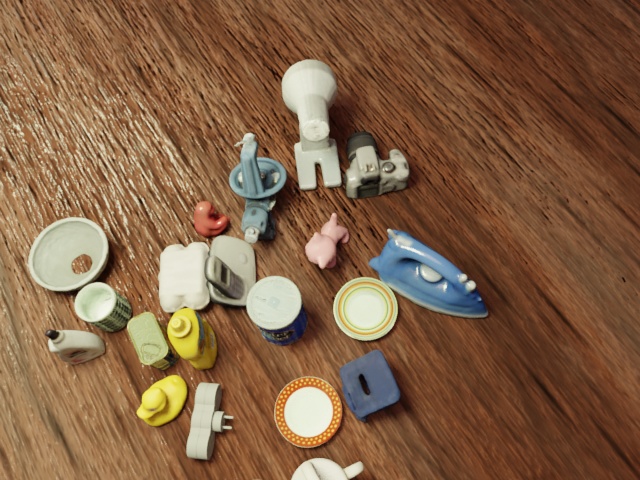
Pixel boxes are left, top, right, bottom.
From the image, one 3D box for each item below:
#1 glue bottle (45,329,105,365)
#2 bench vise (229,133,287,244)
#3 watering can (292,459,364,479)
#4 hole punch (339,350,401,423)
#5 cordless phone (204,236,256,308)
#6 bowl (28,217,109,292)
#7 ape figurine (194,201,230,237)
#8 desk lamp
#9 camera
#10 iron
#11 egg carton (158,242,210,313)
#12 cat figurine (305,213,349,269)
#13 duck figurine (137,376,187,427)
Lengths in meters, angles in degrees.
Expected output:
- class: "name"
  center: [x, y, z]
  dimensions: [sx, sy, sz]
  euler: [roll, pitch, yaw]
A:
- class: "glue bottle"
  center: [-0.482, 0.198, 1.100]
  dimensions: [0.078, 0.173, 0.037]
  euler: [-24, 68, -6]
- class: "bench vise"
  center: [-0.123, -0.106, 1.181]
  dimensions: [0.121, 0.220, 0.207]
  euler: [-15, 67, -2]
- class: "watering can"
  center: [-0.005, 0.426, 0.964]
  dimensions: [0.100, 0.194, 0.173]
  euler: [37, 74, 17]
- class: "hole punch"
  center: [0.092, 0.275, 1.078]
  dimensions: [0.101, 0.091, 0.108]
  euler: [-21, 67, -5]
- class: "cordless phone"
  center: [-0.187, 0.048, 1.139]
  dimensions: [0.094, 0.185, 0.147]
  euler: [-6, 67, 1]
- class: "bowl"
  center: [-0.522, 0.040, 1.223]
  dimensions: [0.167, 0.075, 0.167]
  euler: [-1, 67, 3]
- class: "ape figurine"
  center: [-0.242, -0.052, 1.235]
  dimensions: [0.076, 0.092, 0.077]
  euler: [-38, 70, -12]
- class: "desk lamp"
  center: [-0.011, -0.247, 1.237]
  dimensions: [0.118, 0.214, 0.203]
  euler: [-8, 67, 0]
- class: "camera"
  center: [0.116, -0.177, 1.262]
  dimensions: [0.143, 0.101, 0.137]
  euler: [-10, 67, -1]
- class: "iron"
  center: [0.229, 0.063, 1.131]
  dimensions: [0.257, 0.141, 0.119]
  euler: [30, 72, 15]
- class: "egg carton"
  center: [-0.281, 0.078, 1.195]
  dimensions: [0.107, 0.069, 0.150]
  euler: [-6, 67, 1]
- class: "cat figurine"
  center: [0.011, 0.004, 1.182]
  dimensions: [0.067, 0.118, 0.128]
  euler: [20, 70, 12]
- class: "duck figurine"
  center: [-0.305, 0.303, 1.093]
  dimensions: [0.077, 0.086, 0.105]
  euler: [36, 74, 17]
